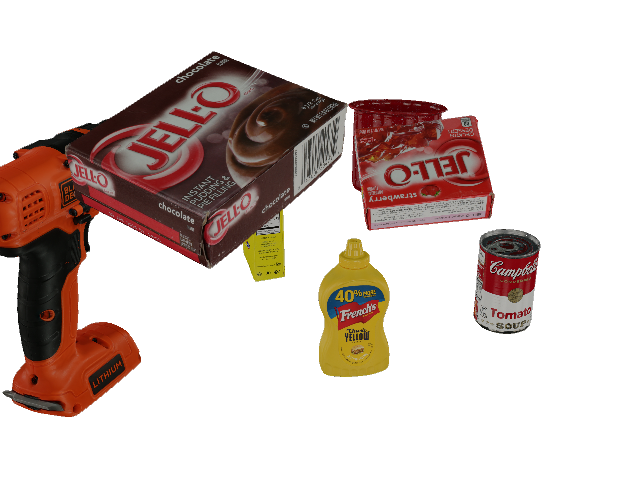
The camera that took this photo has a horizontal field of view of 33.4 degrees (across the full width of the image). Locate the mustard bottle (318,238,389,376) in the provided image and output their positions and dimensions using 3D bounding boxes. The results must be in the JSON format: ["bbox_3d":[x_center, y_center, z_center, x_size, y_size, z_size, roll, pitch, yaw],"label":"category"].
[{"bbox_3d":[0.046,0.089,1.449,0.096,0.192,0.058,-3,21,-7],"label":"mustard bottle"}]

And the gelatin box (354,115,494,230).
[{"bbox_3d":[0.071,-0.048,0.747,0.089,0.073,0.030,-6,-36,1],"label":"gelatin box"}]

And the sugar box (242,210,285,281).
[{"bbox_3d":[-0.074,-0.048,1.324,0.048,0.176,0.093,-9,25,-11],"label":"sugar box"}]

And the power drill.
[{"bbox_3d":[-0.172,0.014,0.758,0.057,0.188,0.184,9,24,24],"label":"power drill"}]

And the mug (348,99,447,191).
[{"bbox_3d":[0.084,-0.087,1.014,0.117,0.081,0.093,3,15,3],"label":"mug"}]

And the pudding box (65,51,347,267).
[{"bbox_3d":[-0.054,-0.044,0.530,0.090,0.039,0.113,26,45,26],"label":"pudding box"}]

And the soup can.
[{"bbox_3d":[0.212,0.047,1.222,0.068,0.102,0.068,1,27,0],"label":"soup can"}]
